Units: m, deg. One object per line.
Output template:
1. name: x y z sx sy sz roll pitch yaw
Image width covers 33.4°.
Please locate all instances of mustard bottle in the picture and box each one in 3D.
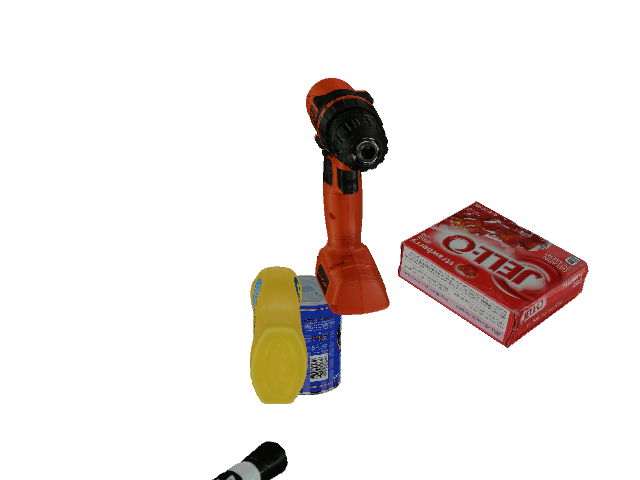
1. mustard bottle: -0.047 0.083 1.141 0.058 0.096 0.191 0 28 -4

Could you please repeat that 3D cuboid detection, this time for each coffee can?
1. coffee can: -0.021 0.132 1.499 0.103 0.140 0.103 1 18 0

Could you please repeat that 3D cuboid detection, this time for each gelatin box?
1. gelatin box: 0.104 0.017 0.646 0.073 0.030 0.089 -27 46 -37

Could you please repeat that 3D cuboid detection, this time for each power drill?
1. power drill: 0.026 -0.035 0.914 0.057 0.188 0.184 -4 21 -6

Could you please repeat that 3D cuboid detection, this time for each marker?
1. marker: -0.054 0.130 0.528 0.020 0.020 0.120 0 15 33
